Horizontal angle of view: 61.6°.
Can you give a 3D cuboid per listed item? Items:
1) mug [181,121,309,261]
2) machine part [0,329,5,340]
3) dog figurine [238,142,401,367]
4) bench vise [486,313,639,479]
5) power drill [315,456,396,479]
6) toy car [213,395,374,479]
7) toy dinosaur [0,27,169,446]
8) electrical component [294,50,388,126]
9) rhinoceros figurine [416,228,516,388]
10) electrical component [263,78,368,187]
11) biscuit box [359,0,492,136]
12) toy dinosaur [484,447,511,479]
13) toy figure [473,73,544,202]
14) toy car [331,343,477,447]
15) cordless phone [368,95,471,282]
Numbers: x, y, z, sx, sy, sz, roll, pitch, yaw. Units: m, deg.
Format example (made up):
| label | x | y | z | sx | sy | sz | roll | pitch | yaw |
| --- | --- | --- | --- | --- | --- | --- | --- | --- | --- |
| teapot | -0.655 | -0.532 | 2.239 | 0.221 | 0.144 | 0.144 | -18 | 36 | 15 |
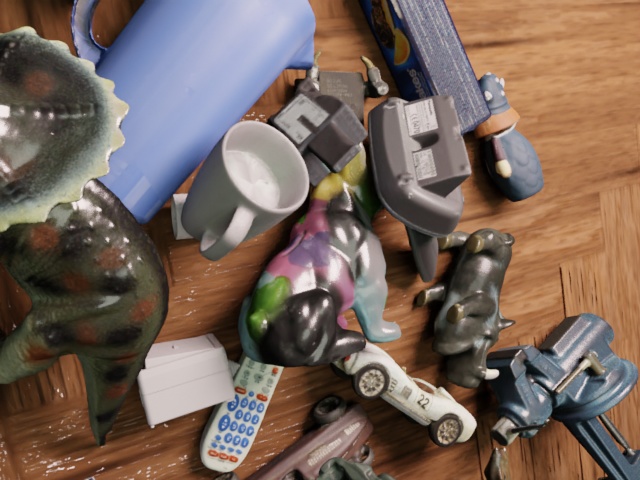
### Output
| label | x | y | z | sx | sy | sz | roll | pitch | yaw |
| --- | --- | --- | --- | --- | --- | --- | --- | --- | --- |
| mug | -0.072 | -0.027 | 0.448 | 0.080 | 0.107 | 0.109 | 27 | 53 | -26 |
| machine part | -0.315 | 0.154 | 0.437 | 0.079 | 0.079 | 0.243 | 11 | 90 | -22 |
| dog figurine | -0.001 | -0.002 | 0.531 | 0.191 | 0.109 | 0.219 | -7 | 92 | -41 |
| bench vise | 0.321 | 0.214 | 0.661 | 0.223 | 0.129 | 0.240 | -36 | 87 | -35 |
| power drill | 0.002 | 0.313 | 0.529 | 0.232 | 0.086 | 0.207 | -33 | 138 | -21 |
| toy car | -0.025 | 0.250 | 0.573 | 0.202 | 0.053 | 0.089 | -30 | 101 | -16 |
| toy dinosaur | -0.183 | 0.021 | 0.387 | 0.192 | 0.131 | 0.404 | -9 | 132 | 14 |
| electrical component | 0.019 | -0.153 | 0.566 | 0.102 | 0.045 | 0.078 | 2 | 91 | -22 |
| rhinoceros figurine | 0.178 | 0.077 | 0.636 | 0.112 | 0.073 | 0.190 | 13 | 87 | -33 |
| electrical component | 0.002 | -0.091 | 0.486 | 0.075 | 0.119 | 0.047 | -47 | 139 | 0 |
| biscuit box | 0.114 | -0.206 | 0.592 | 0.063 | 0.059 | 0.202 | -32 | 104 | -18 |
| toy dinosaur | 0.074 | 0.402 | 0.562 | 0.198 | 0.105 | 0.470 | 5 | 114 | -43 |
| toy figure | 0.217 | -0.121 | 0.641 | 0.058 | 0.064 | 0.154 | -24 | 99 | 19 |
| toy car | 0.089 | 0.166 | 0.600 | 0.201 | 0.074 | 0.056 | 37 | 84 | -20 |
| cordless phone | 0.109 | -0.049 | 0.580 | 0.089 | 0.184 | 0.147 | -9 | 55 | 9 |
